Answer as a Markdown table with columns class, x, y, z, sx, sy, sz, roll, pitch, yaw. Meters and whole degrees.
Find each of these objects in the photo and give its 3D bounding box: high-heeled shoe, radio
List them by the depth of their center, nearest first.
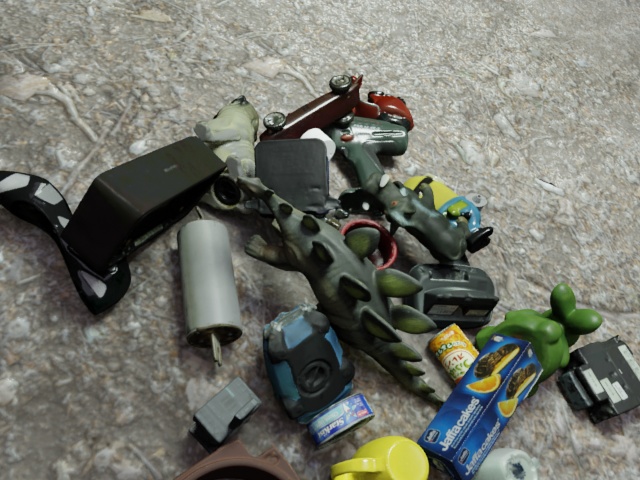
| class | x | y | z | sx | sy | sz | roll | pitch | yaw |
| --- | --- | --- | --- | --- | --- | --- | --- | --- | --- |
| high-heeled shoe | -0.369 | 0.004 | 0.718 | 0.249 | 0.086 | 0.145 | 20 | 54 | -10 |
| radio | -0.231 | -0.054 | 0.728 | 0.073 | 0.131 | 0.229 | 44 | 28 | -2 |

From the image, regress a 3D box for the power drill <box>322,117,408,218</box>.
| class | x | y | z | sx | sy | sz | roll | pitch | yaw |
| --- | --- | --- | --- | --- | --- | --- | --- | --- | --- |
| power drill | 0.051 | -0.139 | 0.965 | 0.232 | 0.085 | 0.207 | -1 | 51 | -9 |

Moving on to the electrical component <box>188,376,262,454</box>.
| class | x | y | z | sx | sy | sz | roll | pitch | yaw |
| --- | --- | --- | --- | --- | --- | --- | --- | --- | --- |
| electrical component | -0.112 | 0.207 | 0.646 | 0.048 | 0.119 | 0.075 | 43 | 57 | 12 |

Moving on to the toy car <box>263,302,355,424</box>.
| class | x | y | z | sx | sy | sz | roll | pitch | yaw |
| --- | --- | --- | --- | --- | --- | --- | --- | --- | --- |
| toy car | -0.031 | 0.153 | 0.715 | 0.109 | 0.103 | 0.161 | -32 | 116 | -20 |

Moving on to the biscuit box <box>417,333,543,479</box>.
| class | x | y | z | sx | sy | sz | roll | pitch | yaw |
| --- | --- | --- | --- | --- | --- | --- | --- | --- | --- |
| biscuit box | 0.214 | 0.218 | 0.713 | 0.203 | 0.063 | 0.059 | -46 | 120 | -24 |

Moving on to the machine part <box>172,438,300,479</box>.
| class | x | y | z | sx | sy | sz | roll | pitch | yaw |
| --- | --- | --- | --- | --- | --- | --- | --- | --- | --- |
| machine part | -0.097 | 0.340 | 0.582 | 0.201 | 0.087 | 0.201 | -26 | 70 | -31 |

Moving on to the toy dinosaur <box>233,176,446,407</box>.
| class | x | y | z | sx | sy | sz | roll | pitch | yaw |
| --- | --- | --- | --- | --- | --- | --- | --- | --- | --- |
| toy dinosaur | 0.047 | 0.088 | 0.732 | 0.470 | 0.199 | 0.105 | 51 | 62 | -23 |

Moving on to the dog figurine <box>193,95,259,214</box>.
| class | x | y | z | sx | sy | sz | roll | pitch | yaw |
| --- | --- | --- | --- | --- | --- | --- | --- | --- | --- |
| dog figurine | -0.133 | -0.144 | 0.900 | 0.172 | 0.121 | 0.190 | 64 | 34 | -15 |

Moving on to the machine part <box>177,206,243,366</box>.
| class | x | y | z | sx | sy | sz | roll | pitch | yaw |
| --- | --- | --- | --- | --- | --- | --- | --- | --- | --- |
| machine part | -0.157 | 0.060 | 0.757 | 0.079 | 0.079 | 0.243 | -3 | 57 | -20 |

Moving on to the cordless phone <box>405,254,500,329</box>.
| class | x | y | z | sx | sy | sz | roll | pitch | yaw |
| --- | --- | --- | --- | --- | --- | --- | --- | --- | --- |
| cordless phone | 0.203 | 0.055 | 0.893 | 0.147 | 0.088 | 0.184 | 4 | 45 | -14 |

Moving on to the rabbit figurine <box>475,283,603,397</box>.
| class | x | y | z | sx | sy | sz | roll | pitch | yaw |
| --- | --- | --- | --- | --- | --- | --- | --- | --- | --- |
| rabbit figurine | 0.353 | 0.140 | 0.844 | 0.170 | 0.159 | 0.121 | -12 | 51 | -42 |

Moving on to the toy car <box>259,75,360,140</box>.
| class | x | y | z | sx | sy | sz | roll | pitch | yaw |
| --- | --- | --- | --- | --- | --- | --- | --- | --- | --- |
| toy car | -0.017 | -0.209 | 0.915 | 0.202 | 0.089 | 0.053 | -36 | 55 | -16 |

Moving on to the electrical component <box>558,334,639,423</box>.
| class | x | y | z | sx | sy | sz | roll | pitch | yaw |
| --- | --- | --- | --- | --- | --- | --- | --- | --- | --- |
| electrical component | 0.453 | 0.224 | 0.863 | 0.134 | 0.058 | 0.115 | -9 | 59 | -23 |

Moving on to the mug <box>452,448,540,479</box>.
| class | x | y | z | sx | sy | sz | roll | pitch | yaw |
| --- | --- | --- | --- | --- | --- | --- | --- | --- | --- |
| mug | 0.244 | 0.311 | 0.702 | 0.109 | 0.107 | 0.081 | -6 | 61 | -20 |

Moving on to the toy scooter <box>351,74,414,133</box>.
| class | x | y | z | sx | sy | sz | roll | pitch | yaw |
| --- | --- | --- | --- | --- | --- | --- | --- | --- | --- |
| toy scooter | 0.099 | -0.270 | 1.068 | 0.184 | 0.075 | 0.135 | 13 | 53 | -4 |

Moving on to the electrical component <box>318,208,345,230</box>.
| class | x | y | z | sx | sy | sz | roll | pitch | yaw |
| --- | --- | --- | --- | --- | --- | --- | --- | --- | --- |
| electrical component | -0.002 | -0.002 | 0.842 | 0.045 | 0.102 | 0.078 | 30 | 30 | -6 |

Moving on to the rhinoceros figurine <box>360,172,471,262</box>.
| class | x | y | z | sx | sy | sz | roll | pitch | yaw |
| --- | --- | --- | --- | --- | --- | --- | --- | --- | --- |
| rhinoceros figurine | 0.147 | -0.035 | 0.847 | 0.190 | 0.073 | 0.112 | 39 | 39 | 2 |

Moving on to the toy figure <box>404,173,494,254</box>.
| class | x | y | z | sx | sy | sz | roll | pitch | yaw |
| --- | --- | --- | --- | --- | --- | --- | --- | --- | --- |
| toy figure | 0.213 | -0.049 | 0.930 | 0.089 | 0.082 | 0.180 | -14 | 48 | -32 |

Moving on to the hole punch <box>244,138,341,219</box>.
| class | x | y | z | sx | sy | sz | roll | pitch | yaw |
| --- | --- | --- | --- | --- | --- | --- | --- | --- | --- |
| hole punch | -0.040 | -0.088 | 0.817 | 0.142 | 0.092 | 0.115 | -1 | 86 | 1 |
